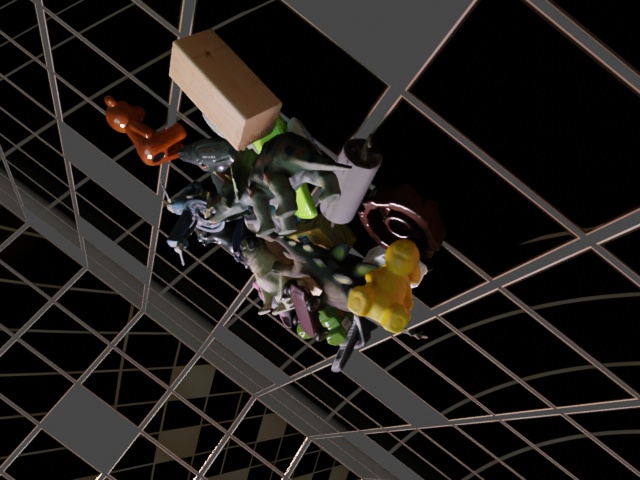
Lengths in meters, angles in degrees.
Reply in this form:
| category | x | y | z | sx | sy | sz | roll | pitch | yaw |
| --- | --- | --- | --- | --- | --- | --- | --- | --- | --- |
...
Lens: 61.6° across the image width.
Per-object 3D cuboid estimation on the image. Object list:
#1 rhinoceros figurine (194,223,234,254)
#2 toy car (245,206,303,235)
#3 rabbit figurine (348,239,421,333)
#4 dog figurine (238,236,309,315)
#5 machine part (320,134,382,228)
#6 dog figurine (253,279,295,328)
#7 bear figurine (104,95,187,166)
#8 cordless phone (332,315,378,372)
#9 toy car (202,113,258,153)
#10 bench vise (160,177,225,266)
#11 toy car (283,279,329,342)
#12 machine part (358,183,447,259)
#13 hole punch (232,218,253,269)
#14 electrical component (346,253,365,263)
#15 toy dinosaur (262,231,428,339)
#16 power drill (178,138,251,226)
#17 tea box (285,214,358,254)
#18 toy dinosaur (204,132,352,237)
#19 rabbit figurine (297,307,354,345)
| category | x | y | z | sx | sy | sz | roll | pitch | yaw |
| --- | --- | --- | --- | --- | --- | --- | --- | --- | --- |
| rhinoceros figurine | -0.296 | -0.022 | 1.540 | 0.190 | 0.112 | 0.073 | 28 | 153 | 1 |
| toy car | -0.132 | -0.059 | 1.315 | 0.162 | 0.103 | 0.109 | 1 | 134 | 44 |
| rabbit figurine | 0.153 | 0.077 | 1.063 | 0.122 | 0.162 | 0.173 | 24 | 107 | 21 |
| dog figurine | -0.109 | 0.078 | 1.345 | 0.172 | 0.121 | 0.190 | 22 | -137 | -64 |
| machine part | 0.057 | -0.110 | 1.033 | 0.079 | 0.079 | 0.243 | 32 | 141 | 8 |
| dog figurine | -0.092 | 0.170 | 1.510 | 0.191 | 0.108 | 0.219 | 52 | 175 | -40 |
| bear figurine | -0.441 | -0.282 | 1.342 | 0.196 | 0.132 | 0.120 | 50 | 153 | 13 |
| cordless phone | 0.072 | 0.300 | 1.533 | 0.088 | 0.184 | 0.146 | 38 | 151 | -12 |
| toy car | -0.166 | -0.221 | 1.161 | 0.201 | 0.056 | 0.073 | 46 | 150 | -16 |
| bench vise | -0.342 | -0.061 | 1.421 | 0.224 | 0.241 | 0.128 | 7 | 139 | 17 |
| toy car | -0.028 | 0.158 | 1.226 | 0.089 | 0.053 | 0.201 | 33 | 152 | 32 |
| machine part | 0.165 | -0.036 | 1.071 | 0.179 | 0.056 | 0.179 | 27 | 151 | 16 |
| hole punch | -0.197 | 0.004 | 1.447 | 0.092 | 0.116 | 0.142 | 36 | 167 | 6 |
| electrical component | 0.103 | 0.096 | 1.330 | 0.134 | 0.058 | 0.114 | 15 | 143 | 34 |
| toy dinosaur | 0.054 | 0.108 | 1.233 | 0.471 | 0.105 | 0.199 | 37 | 151 | -26 |
| power drill | -0.247 | -0.142 | 1.288 | 0.232 | 0.086 | 0.207 | -6 | 94 | 43 |
| tea box | -0.003 | -0.004 | 1.288 | 0.098 | 0.068 | 0.170 | 46 | 151 | -18 |
| toy dinosaur | -0.073 | -0.122 | 0.979 | 0.405 | 0.131 | 0.192 | -31 | 77 | 50 |
| rabbit figurine | 0.003 | 0.215 | 1.515 | 0.170 | 0.159 | 0.121 | -27 | 112 | 38 |
